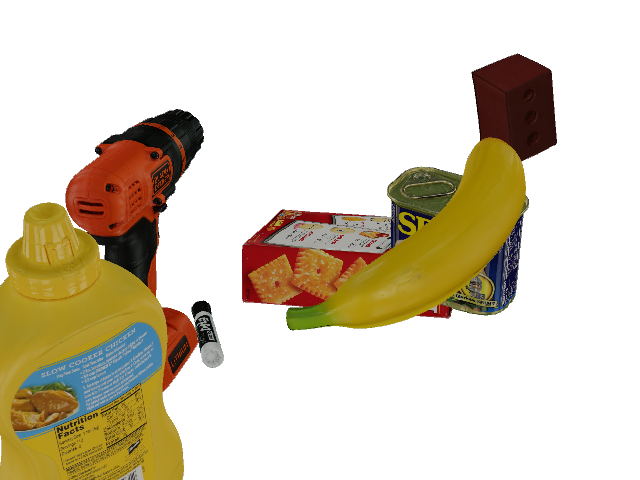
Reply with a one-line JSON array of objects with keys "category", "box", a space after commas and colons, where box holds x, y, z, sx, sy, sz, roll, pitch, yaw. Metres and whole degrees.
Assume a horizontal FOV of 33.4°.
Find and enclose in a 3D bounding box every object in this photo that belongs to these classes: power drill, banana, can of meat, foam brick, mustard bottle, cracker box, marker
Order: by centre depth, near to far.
[{"category": "mustard bottle", "box": [-0.119, 0.066, 0.516, 0.096, 0.192, 0.058, -25, 42, -30]}, {"category": "banana", "box": [0.066, -0.007, 0.567, 0.070, 0.037, 0.197, 19, 41, 35]}, {"category": "power drill", "box": [-0.129, 0.006, 0.798, 0.057, 0.188, 0.184, 5, 23, 15]}, {"category": "can of meat", "box": [0.101, 0.002, 0.802, 0.102, 0.084, 0.057, 18, 38, 27]}, {"category": "foam brick", "box": [0.175, -0.119, 0.963, 0.053, 0.078, 0.051, -26, 36, -16]}, {"category": "marker", "box": [-0.103, 0.082, 0.965, 0.020, 0.020, 0.121, 0, 17, -11]}, {"category": "cracker box", "box": [0.040, 0.023, 1.127, 0.214, 0.072, 0.164, 5, 15, 11]}]
